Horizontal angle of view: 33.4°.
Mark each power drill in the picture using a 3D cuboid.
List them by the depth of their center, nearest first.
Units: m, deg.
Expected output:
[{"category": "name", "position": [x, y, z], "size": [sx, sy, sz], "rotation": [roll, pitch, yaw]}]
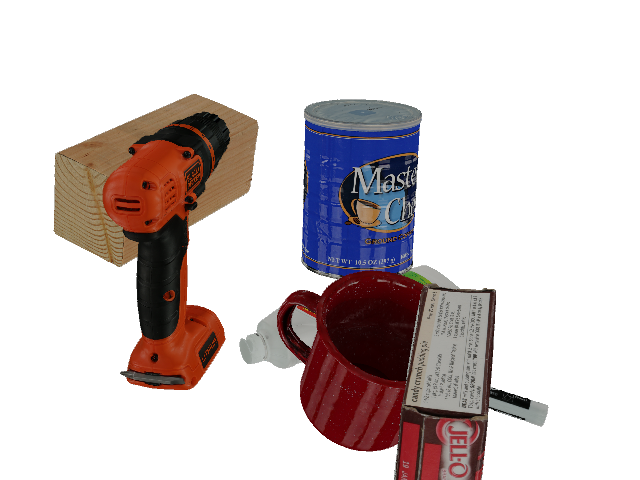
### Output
[{"category": "power drill", "position": [-0.110, 0.005, 0.820], "size": [0.057, 0.188, 0.184], "rotation": [4, 22, 14]}]

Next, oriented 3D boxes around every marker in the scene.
[{"category": "marker", "position": [0.131, 0.129, 0.898], "size": [0.121, 0.020, 0.020], "rotation": [18, 2, 6]}]

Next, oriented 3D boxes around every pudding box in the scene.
[{"category": "pudding box", "position": [0.054, 0.083, 0.471], "size": [0.039, 0.090, 0.113], "rotation": [7, 25, 6]}]

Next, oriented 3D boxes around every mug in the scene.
[{"category": "mug", "position": [0.023, 0.074, 0.680], "size": [0.117, 0.082, 0.093], "rotation": [28, 44, 10]}]

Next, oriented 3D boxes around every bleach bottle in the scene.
[{"category": "bleach bottle", "position": [0.033, 0.095, 1.182], "size": [0.250, 0.068, 0.103], "rotation": [-14, 31, -25]}]

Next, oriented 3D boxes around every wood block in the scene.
[{"category": "wood block", "position": [-0.161, -0.066, 1.070], "size": [0.090, 0.091, 0.205], "rotation": [25, 34, 23]}]

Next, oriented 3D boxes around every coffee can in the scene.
[{"category": "coffee can", "position": [0.035, -0.047, 0.949], "size": [0.103, 0.140, 0.103], "rotation": [1, 19, -1]}]
